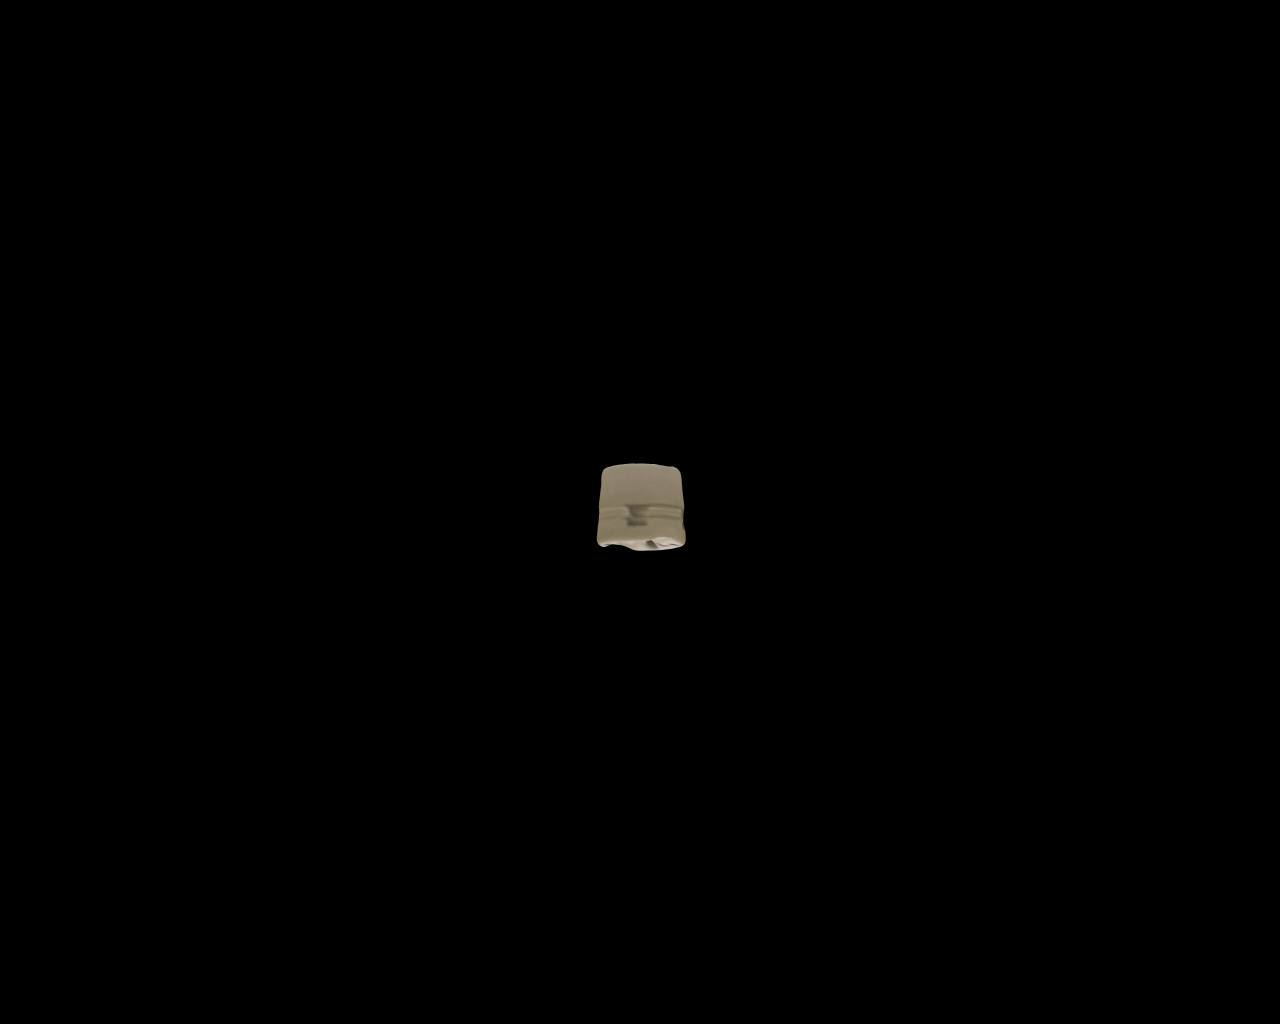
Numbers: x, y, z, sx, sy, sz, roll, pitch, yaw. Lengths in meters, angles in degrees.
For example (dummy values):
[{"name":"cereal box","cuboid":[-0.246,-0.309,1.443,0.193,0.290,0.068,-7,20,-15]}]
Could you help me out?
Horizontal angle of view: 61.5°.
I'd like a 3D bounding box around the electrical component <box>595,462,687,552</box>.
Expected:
[{"name":"electrical component","cuboid":[0.001,-0.003,0.650,0.055,0.047,0.055,0,-9,0]}]
